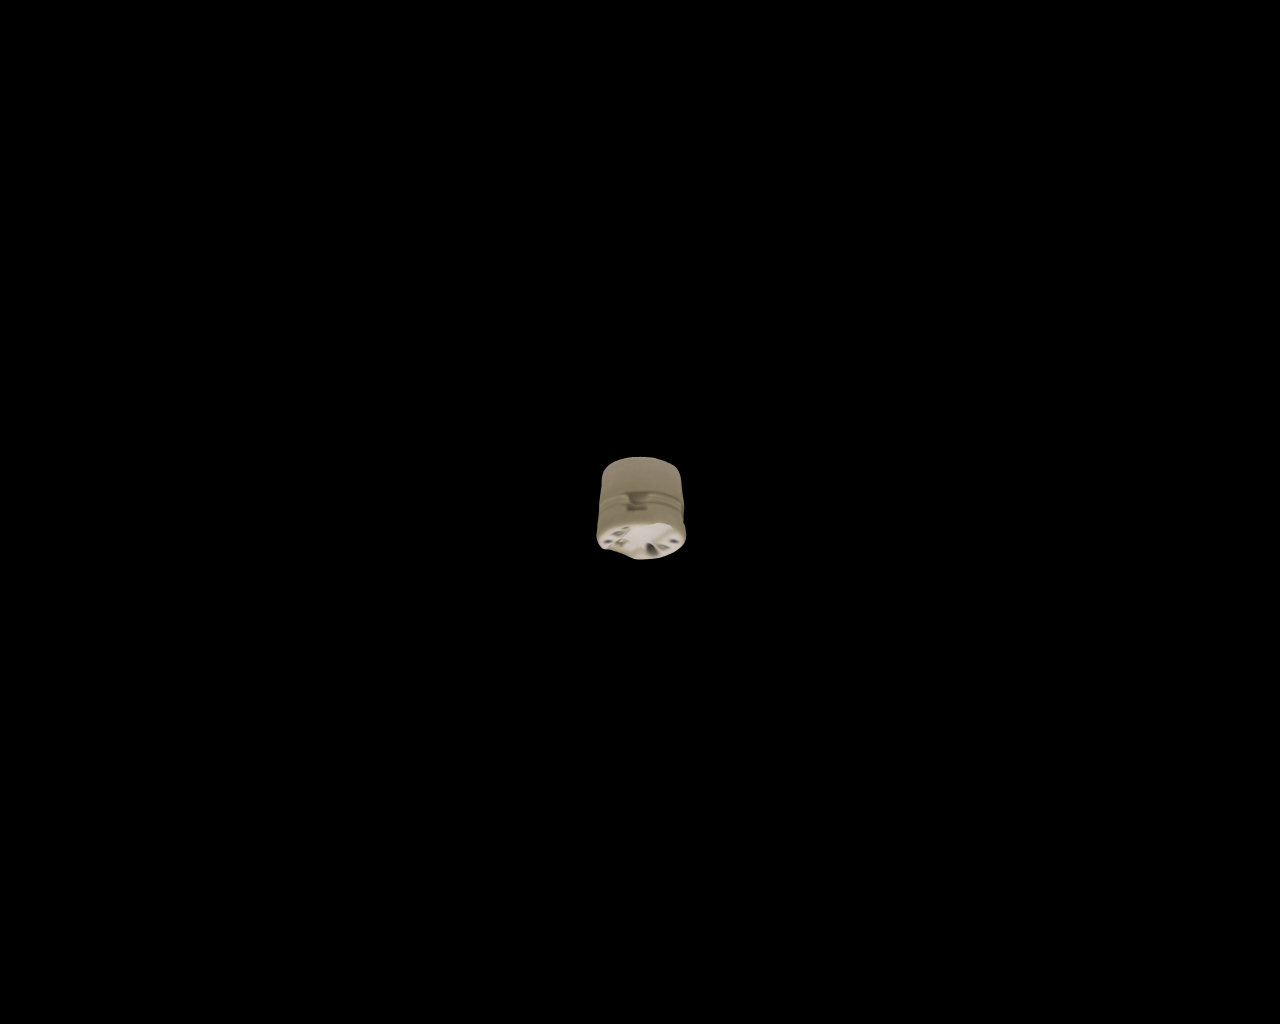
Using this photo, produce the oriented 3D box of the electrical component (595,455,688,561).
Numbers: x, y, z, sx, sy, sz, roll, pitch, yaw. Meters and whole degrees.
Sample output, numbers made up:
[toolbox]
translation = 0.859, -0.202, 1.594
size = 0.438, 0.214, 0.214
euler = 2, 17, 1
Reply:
[electrical component]
translation = 0.001, -0.003, 0.650
size = 0.055, 0.047, 0.055
euler = 0, -27, 0
